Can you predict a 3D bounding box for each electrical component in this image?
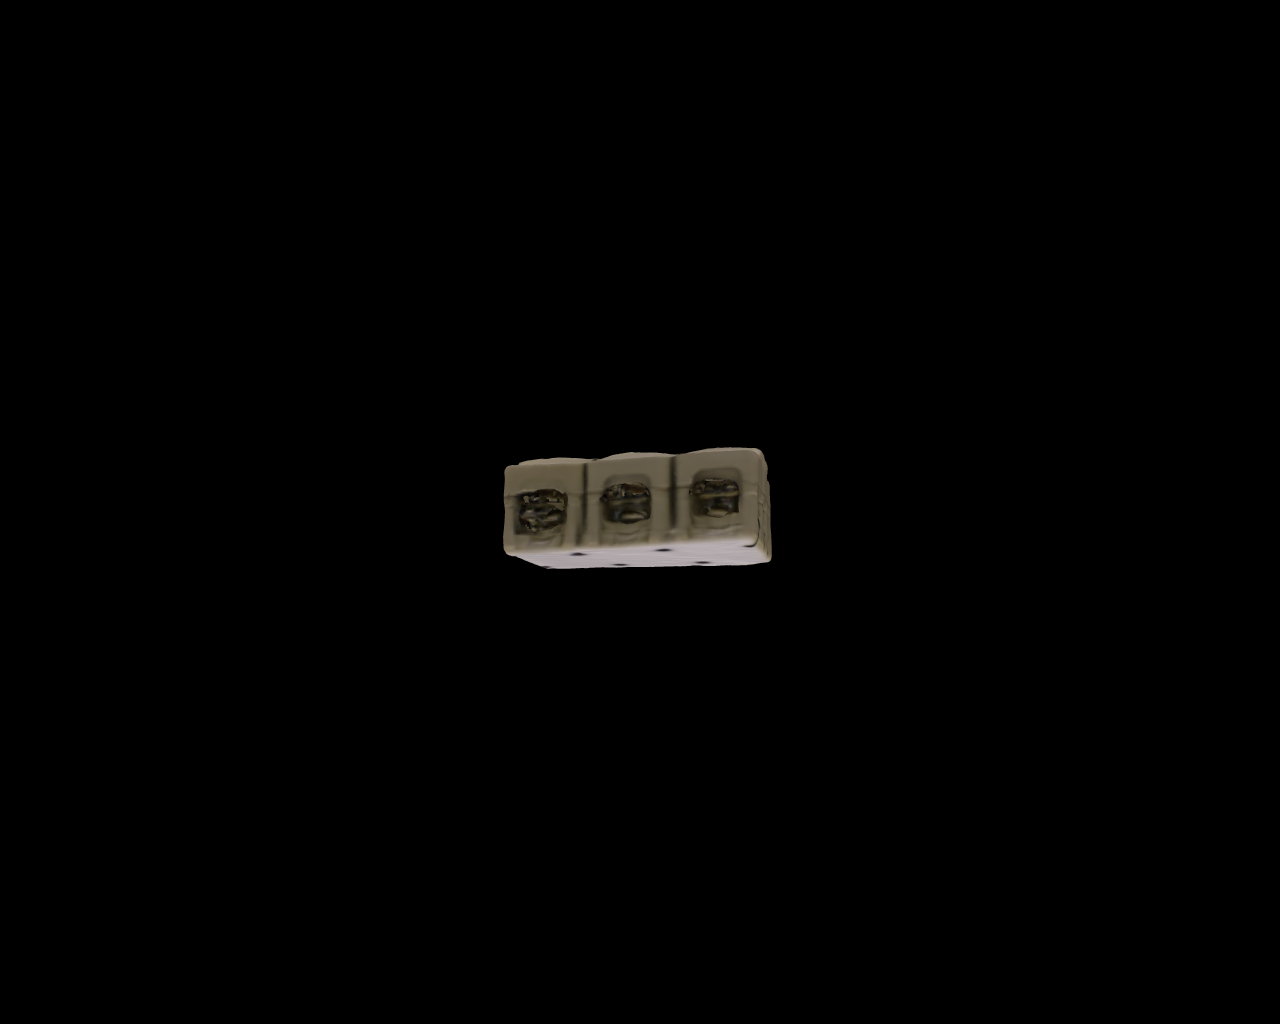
[{"bbox_3d":[0.001,-0.003,0.650,0.150,0.061,0.089,-2,-11,12],"label":"electrical component"}]
